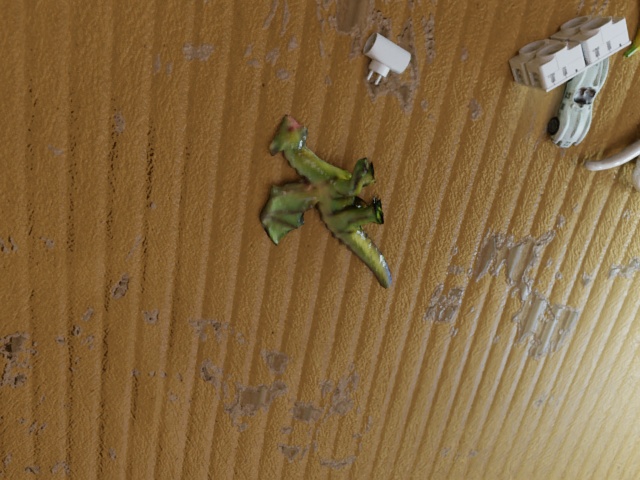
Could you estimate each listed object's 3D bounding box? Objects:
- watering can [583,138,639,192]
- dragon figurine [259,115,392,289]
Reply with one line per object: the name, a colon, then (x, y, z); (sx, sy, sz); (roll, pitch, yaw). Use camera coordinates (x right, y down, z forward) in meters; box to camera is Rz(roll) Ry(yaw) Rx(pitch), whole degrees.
watering can: (0.766, -0.206, 1.154); (0.347, 0.106, 0.221); (11, 109, -20)
dragon figurine: (0.003, -0.052, 1.028); (0.242, 0.124, 0.403); (-9, 115, 7)
